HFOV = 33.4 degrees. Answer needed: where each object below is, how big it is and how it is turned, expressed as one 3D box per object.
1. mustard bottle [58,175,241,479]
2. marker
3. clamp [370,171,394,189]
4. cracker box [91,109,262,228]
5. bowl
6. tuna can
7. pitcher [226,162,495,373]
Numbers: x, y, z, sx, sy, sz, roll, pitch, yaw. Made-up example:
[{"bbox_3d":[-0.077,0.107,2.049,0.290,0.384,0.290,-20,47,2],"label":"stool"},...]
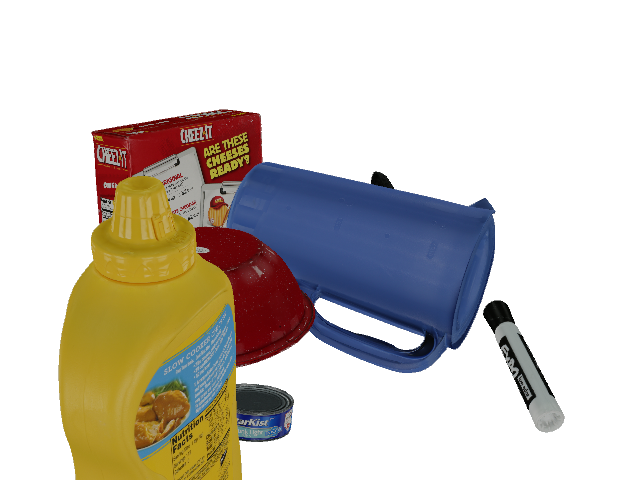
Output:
[{"bbox_3d":[-0.070,0.063,0.452,0.058,0.192,0.096,14,30,23],"label":"mustard bottle"},{"bbox_3d":[0.133,0.079,0.711,0.020,0.020,0.121,0,33,-11],"label":"marker"},{"bbox_3d":[0.090,-0.001,1.256,0.210,0.036,0.164,38,42,26],"label":"clamp"},{"bbox_3d":[-0.136,-0.013,1.058,0.072,0.214,0.163,13,21,43],"label":"cracker box"},{"bbox_3d":[-0.084,0.031,0.745,0.162,0.055,0.162,-2,21,0],"label":"bowl"},{"bbox_3d":[-0.072,0.182,1.131,0.086,0.034,0.086,5,12,-1],"label":"tuna can"},{"bbox_3d":[0.034,0.015,1.003,0.243,0.145,0.149,16,21,18],"label":"pitcher"}]
